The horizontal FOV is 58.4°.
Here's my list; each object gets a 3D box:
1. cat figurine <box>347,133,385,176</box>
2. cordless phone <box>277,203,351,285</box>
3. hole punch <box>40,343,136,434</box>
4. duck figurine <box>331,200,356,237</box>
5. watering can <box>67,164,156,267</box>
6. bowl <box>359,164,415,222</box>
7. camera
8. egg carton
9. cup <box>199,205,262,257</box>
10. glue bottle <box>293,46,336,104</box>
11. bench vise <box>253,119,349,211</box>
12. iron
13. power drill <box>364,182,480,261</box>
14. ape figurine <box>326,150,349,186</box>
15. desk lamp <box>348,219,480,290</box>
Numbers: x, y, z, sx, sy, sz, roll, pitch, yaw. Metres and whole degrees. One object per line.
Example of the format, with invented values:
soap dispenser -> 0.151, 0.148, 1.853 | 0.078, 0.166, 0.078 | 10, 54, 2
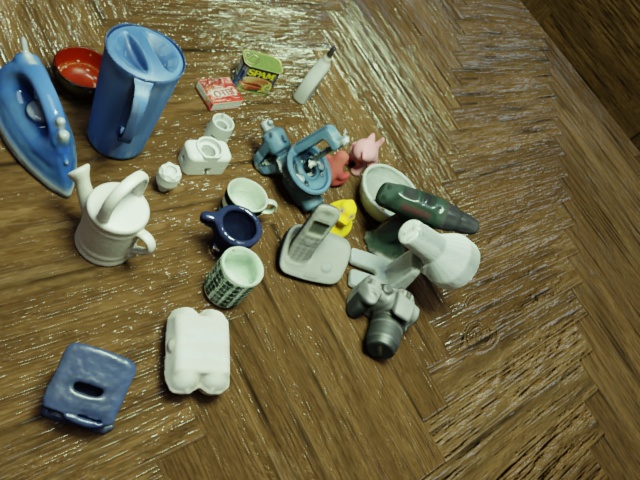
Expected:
cat figurine -> 0.115, -0.219, 1.408 | 0.067, 0.117, 0.128 | 51, 46, 7
cordless phone -> 0.010, 0.004, 1.134 | 0.148, 0.184, 0.094 | 14, 52, -25
hole punch -> -0.330, 0.214, 0.823 | 0.109, 0.091, 0.101 | 24, 49, -18
duck figurine -> 0.050, -0.058, 1.274 | 0.078, 0.086, 0.104 | 31, 47, -12
watering can -> -0.337, -0.048, 0.931 | 0.173, 0.193, 0.101 | 26, 48, -16
bowl -> 0.156, -0.097, 1.380 | 0.168, 0.074, 0.167 | 18, 51, -23
camera -> 0.129, 0.159, 1.163 | 0.143, 0.100, 0.137 | 33, 47, -10
egg carton -> -0.203, 0.183, 0.945 | 0.107, 0.069, 0.150 | 10, 54, -28
cup -> -0.180, -0.010, 1.079 | 0.118, 0.094, 0.091 | 19, 51, -22
glue bottle -> -0.005, -0.418, 1.429 | 0.037, 0.173, 0.078 | 38, 46, -5
bench vise -> -0.044, -0.182, 1.205 | 0.208, 0.219, 0.121 | 34, 46, -9
iron -> -0.477, -0.215, 0.991 | 0.119, 0.141, 0.258 | -21, 72, -41
power drill -> 0.204, -0.031, 1.273 | 0.230, 0.208, 0.075 | 27, 48, -15
ape figurine -> 0.038, -0.174, 1.342 | 0.076, 0.092, 0.078 | -25, 75, -42
desk lamp -> 0.197, 0.045, 1.211 | 0.204, 0.213, 0.118 | 19, 50, -22
